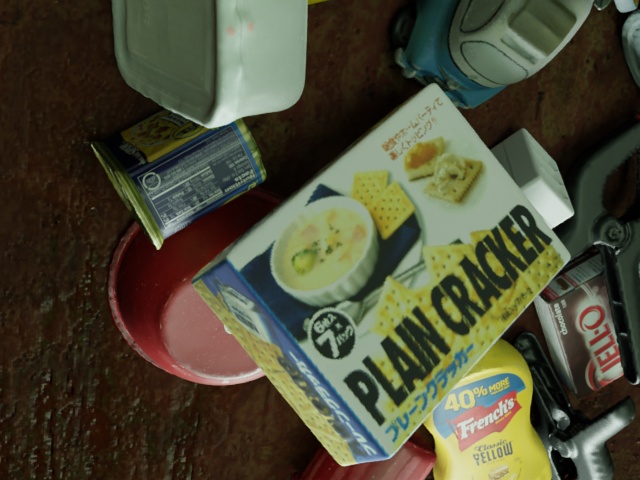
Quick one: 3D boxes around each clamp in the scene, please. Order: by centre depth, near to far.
[{"bbox_3d":[0.210,-0.005,0.827,0.164,0.036,0.210,16,93,-16],"label":"clamp"},{"bbox_3d":[0.217,0.162,0.888,0.039,0.120,0.171,-31,124,-17],"label":"clamp"}]

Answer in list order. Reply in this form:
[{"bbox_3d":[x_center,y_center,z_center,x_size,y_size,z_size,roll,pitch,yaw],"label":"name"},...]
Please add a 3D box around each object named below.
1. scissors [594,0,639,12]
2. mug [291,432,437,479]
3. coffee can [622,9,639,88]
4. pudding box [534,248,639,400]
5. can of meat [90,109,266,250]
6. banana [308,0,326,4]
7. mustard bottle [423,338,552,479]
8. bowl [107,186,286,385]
[{"bbox_3d":[0.193,-0.195,0.710,0.016,0.201,0.096,-6,95,23],"label":"scissors"},{"bbox_3d":[0.045,0.183,0.844,0.117,0.093,0.081,33,92,-44],"label":"mug"},{"bbox_3d":[0.314,-0.160,0.796,0.140,0.103,0.102,-32,120,-7],"label":"coffee can"},{"bbox_3d":[0.233,0.067,0.895,0.090,0.039,0.113,-29,118,-8],"label":"pudding box"},{"bbox_3d":[-0.090,-0.049,0.681,0.084,0.102,0.057,-31,119,-10],"label":"can of meat"},{"bbox_3d":[0.033,-0.176,0.685,0.198,0.069,0.037,-5,109,14],"label":"banana"},{"bbox_3d":[0.127,0.134,0.869,0.096,0.058,0.191,-17,117,-2],"label":"mustard bottle"},{"bbox_3d":[-0.066,0.044,0.739,0.162,0.055,0.162,-4,117,-8],"label":"bowl"}]
